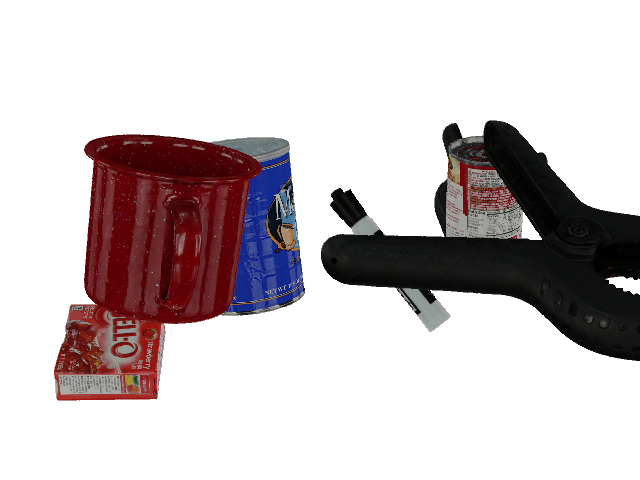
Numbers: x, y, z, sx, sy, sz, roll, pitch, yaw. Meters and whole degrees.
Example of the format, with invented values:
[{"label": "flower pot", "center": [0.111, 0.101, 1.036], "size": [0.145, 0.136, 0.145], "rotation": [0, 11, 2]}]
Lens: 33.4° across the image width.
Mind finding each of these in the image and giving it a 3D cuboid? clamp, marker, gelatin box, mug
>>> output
[{"label": "clamp", "center": [0.163, -0.062, 1.158], "size": [0.120, 0.039, 0.171], "rotation": [23, 49, 20]}, {"label": "marker", "center": [0.047, 0.012, 0.757], "size": [0.020, 0.121, 0.020], "rotation": [-37, -6, -5]}, {"label": "gelatin box", "center": [-0.156, 0.081, 0.799], "size": [0.073, 0.030, 0.089], "rotation": [0, 31, -3]}, {"label": "mug", "center": [-0.079, -0.003, 0.560], "size": [0.093, 0.081, 0.117], "rotation": [3, 17, -20]}, {"label": "clamp", "center": [0.116, 0.012, 0.531], "size": [0.164, 0.036, 0.210], "rotation": [-31, 46, -32]}]

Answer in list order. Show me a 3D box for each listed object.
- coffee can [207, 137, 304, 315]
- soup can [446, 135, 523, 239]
[{"label": "coffee can", "center": [-0.072, -0.015, 0.964], "size": [0.103, 0.140, 0.103], "rotation": [-6, 15, 1]}, {"label": "soup can", "center": [0.145, -0.033, 0.939], "size": [0.068, 0.102, 0.068], "rotation": [-1, 25, 0]}]
